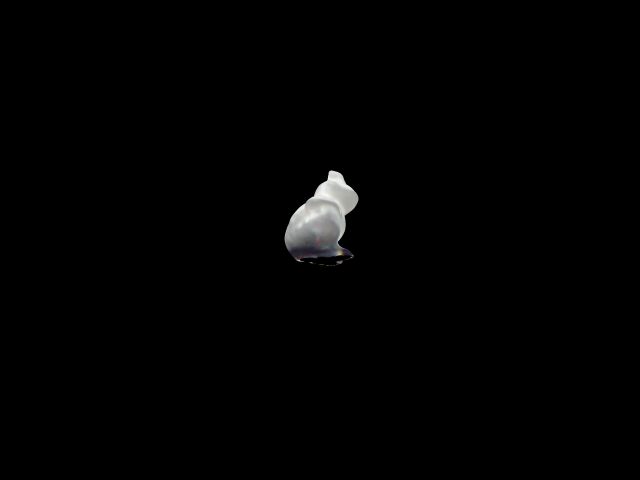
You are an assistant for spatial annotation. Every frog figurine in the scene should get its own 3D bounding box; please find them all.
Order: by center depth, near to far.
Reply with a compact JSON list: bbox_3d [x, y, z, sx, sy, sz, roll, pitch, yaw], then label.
[{"bbox_3d":[0.003,-0.043,0.850,0.122,0.161,0.136,-1,-14,5],"label":"frog figurine"}]
